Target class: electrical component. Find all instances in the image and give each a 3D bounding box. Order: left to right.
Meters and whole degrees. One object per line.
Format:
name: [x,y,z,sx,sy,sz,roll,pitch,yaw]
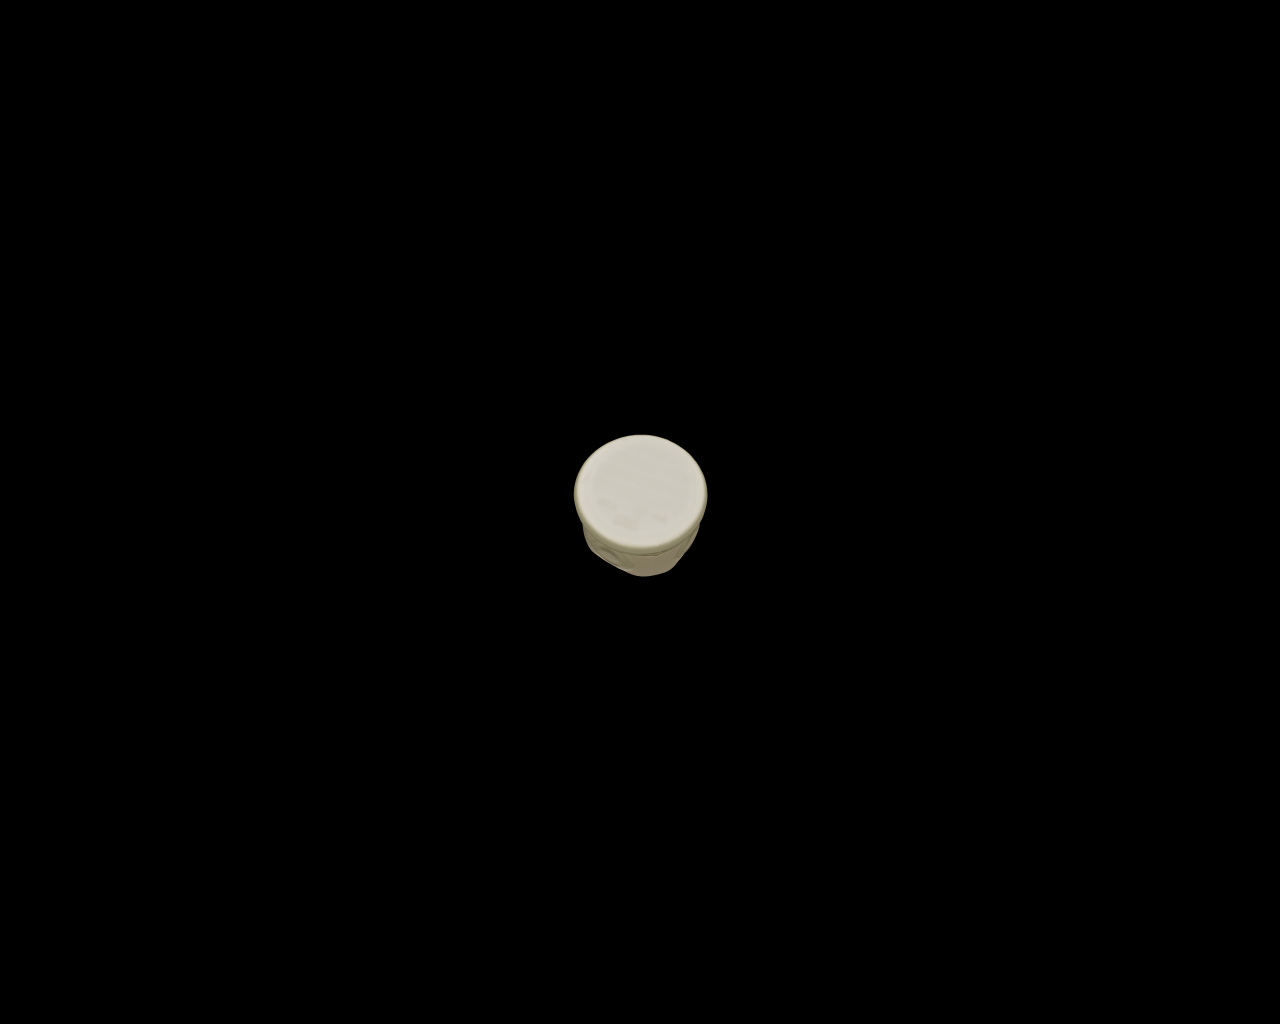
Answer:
electrical component: [0.001,-0.003,0.650,0.080,0.080,0.051,0,-27,0]
